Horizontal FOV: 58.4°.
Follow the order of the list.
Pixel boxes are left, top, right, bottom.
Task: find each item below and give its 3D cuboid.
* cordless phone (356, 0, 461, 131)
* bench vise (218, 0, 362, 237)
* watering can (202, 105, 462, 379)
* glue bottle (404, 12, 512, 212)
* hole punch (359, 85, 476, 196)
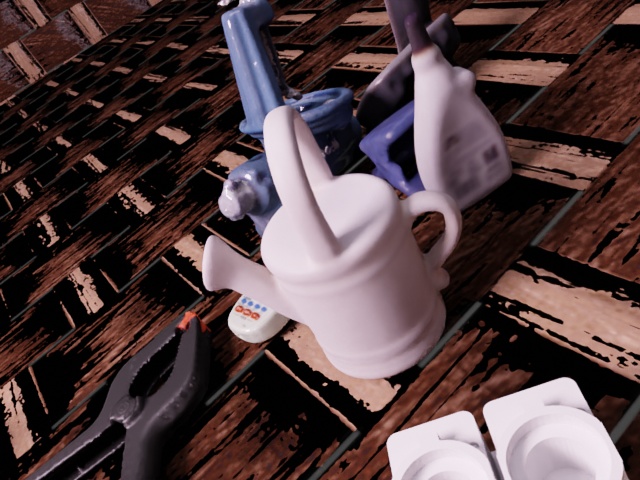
[{"bbox_3d":[0.080,-0.224,0.625,0.093,0.185,0.148,12,53,44],"label":"cordless phone"},{"bbox_3d":[-0.036,-0.120,0.548,0.121,0.220,0.207,-14,38,22],"label":"bench vise"},{"bbox_3d":[0.004,0.003,0.389,0.173,0.195,0.100,-32,35,-3],"label":"watering can"},{"bbox_3d":[0.104,-0.105,0.470,0.078,0.174,0.037,-33,35,-4],"label":"glue bottle"},{"bbox_3d":[0.093,-0.106,0.551,0.109,0.091,0.100,-35,35,-7],"label":"hole punch"}]
